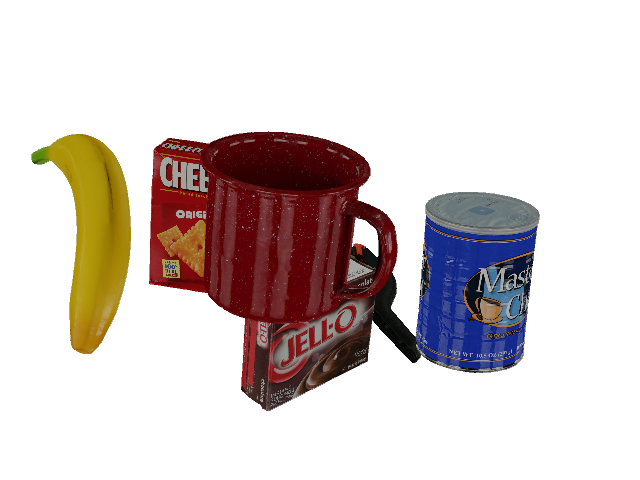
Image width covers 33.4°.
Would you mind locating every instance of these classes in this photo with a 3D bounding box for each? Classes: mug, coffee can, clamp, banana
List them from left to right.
[{"bbox_3d":[-0.160,-0.014,0.741,0.037,0.198,0.070,19,-55,-37],"label":"banana"},{"bbox_3d":[-0.012,-0.004,0.587,0.117,0.081,0.093,17,27,22],"label":"mug"},{"bbox_3d":[0.055,0.073,1.172,0.120,0.171,0.039,7,-42,5],"label":"clamp"},{"bbox_3d":[0.143,0.037,0.987,0.103,0.140,0.103,2,20,-1],"label":"coffee can"}]

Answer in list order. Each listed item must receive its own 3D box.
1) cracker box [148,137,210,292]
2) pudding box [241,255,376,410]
[{"bbox_3d":[-0.163,-0.030,1.564,0.164,0.214,0.072,9,21,10],"label":"cracker box"},{"bbox_3d":[-0.008,0.070,0.835,0.113,0.090,0.039,-23,41,-39],"label":"pudding box"}]
